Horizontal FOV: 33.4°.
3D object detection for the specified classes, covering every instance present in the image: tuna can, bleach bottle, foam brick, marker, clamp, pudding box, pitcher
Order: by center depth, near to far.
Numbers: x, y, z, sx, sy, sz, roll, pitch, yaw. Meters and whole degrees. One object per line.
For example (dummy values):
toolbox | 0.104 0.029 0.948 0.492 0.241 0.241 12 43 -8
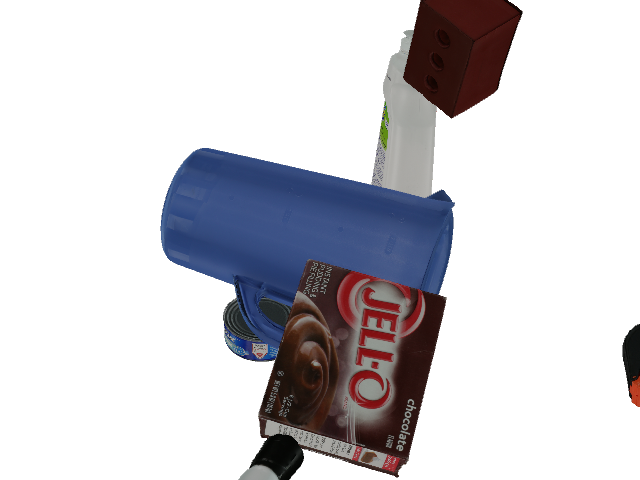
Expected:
marker | -0.036 0.111 0.415 0.020 0.020 0.121 0 22 23
pudding box | 0.020 0.075 0.643 0.090 0.113 0.039 15 -29 4
foam brick | 0.098 -0.136 0.750 0.051 0.053 0.078 -34 -26 -27
pitcher | -0.014 0.009 0.922 0.243 0.145 0.149 16 19 13
clamp | 0.318 0.079 0.959 0.171 0.039 0.120 -33 36 -25
bleach bottle | 0.091 -0.095 1.137 0.068 0.251 0.102 0 26 -9
tuna can | -0.066 0.096 1.195 0.086 0.034 0.086 1 36 -1
